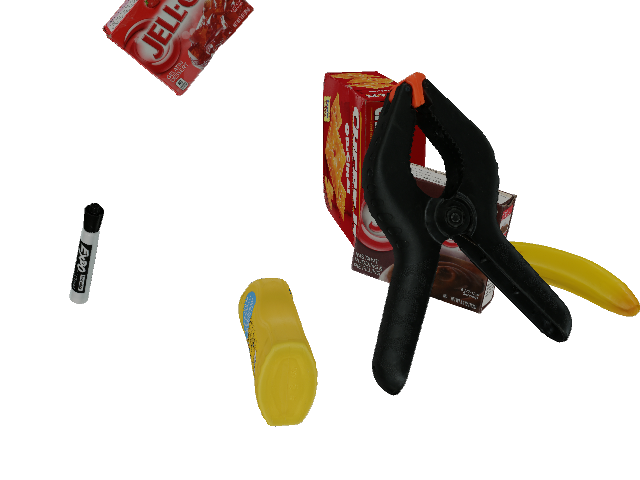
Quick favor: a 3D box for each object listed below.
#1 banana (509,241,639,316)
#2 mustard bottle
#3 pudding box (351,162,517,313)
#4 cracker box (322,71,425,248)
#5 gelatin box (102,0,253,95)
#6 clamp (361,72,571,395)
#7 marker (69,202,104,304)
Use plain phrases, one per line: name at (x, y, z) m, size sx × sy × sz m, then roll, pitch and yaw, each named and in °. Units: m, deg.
banana at (0.223, 0.035, 1.062) m, size 0.198 × 0.037 × 0.069 m, roll 11°, pitch 47°, yaw 26°
mustard bottle at (-0.048, 0.092, 1.063) m, size 0.058 × 0.096 × 0.192 m, roll -4°, pitch 28°, yaw -10°
pudding box at (0.085, -0.006, 0.815) m, size 0.114 × 0.090 × 0.039 m, roll 18°, pitch 26°, yaw 20°
cracker box at (0.052, -0.085, 1.125) m, size 0.072 × 0.164 × 0.214 m, roll -3°, pitch 16°, yaw -8°
gelatin box at (-0.106, -0.166, 0.800) m, size 0.073 × 0.089 × 0.030 m, roll 38°, pitch 6°, yaw -30°
clamp at (0.060, -0.002, 0.584) m, size 0.120 × 0.171 × 0.039 m, roll -24°, pitch 0°, yaw -25°
marker at (-0.230, 0.013, 1.053) m, size 0.020 × 0.121 × 0.020 m, roll 12°, pitch 36°, yaw -9°
